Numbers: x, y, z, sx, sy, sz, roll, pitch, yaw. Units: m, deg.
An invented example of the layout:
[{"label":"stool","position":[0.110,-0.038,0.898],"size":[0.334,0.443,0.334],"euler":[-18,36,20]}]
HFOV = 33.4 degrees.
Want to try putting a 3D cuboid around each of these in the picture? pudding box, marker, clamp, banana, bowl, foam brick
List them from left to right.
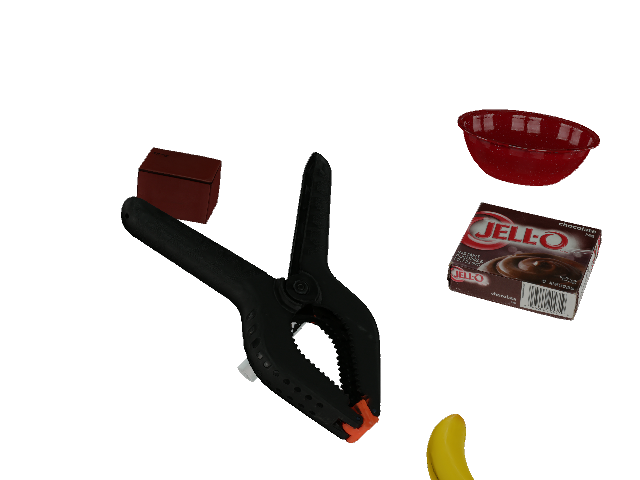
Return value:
[{"label":"foam brick","position":[-0.146,-0.057,1.108],"size":[0.078,0.051,0.053],"euler":[11,31,4]},{"label":"clamp","position":[-0.030,0.037,0.703],"size":[0.164,0.210,0.036],"euler":[-10,-26,-30]},{"label":"marker","position":[-0.027,0.076,0.952],"size":[0.121,0.020,0.020],"euler":[-47,18,-18]},{"label":"banana","position":[0.137,0.225,1.011],"size":[0.069,0.037,0.198],"euler":[9,22,-20]},{"label":"bowl","position":[0.234,-0.103,1.223],"size":[0.162,0.055,0.162],"euler":[5,22,-2]},{"label":"pudding box","position":[0.178,0.017,0.927],"size":[0.114,0.039,0.090],"euler":[16,45,18]}]
